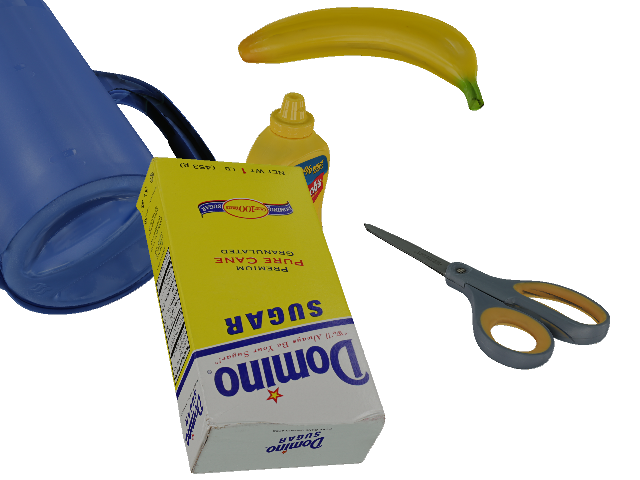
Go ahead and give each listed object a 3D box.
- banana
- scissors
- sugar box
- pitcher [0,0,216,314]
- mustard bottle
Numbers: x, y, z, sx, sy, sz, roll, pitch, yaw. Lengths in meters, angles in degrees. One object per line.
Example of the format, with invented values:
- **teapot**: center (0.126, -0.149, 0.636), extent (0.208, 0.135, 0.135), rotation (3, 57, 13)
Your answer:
- **banana**: center (0.037, -0.149, 0.813), extent (0.198, 0.069, 0.037), rotation (13, -39, 18)
- **scissors**: center (0.092, 0.036, 0.720), extent (0.202, 0.016, 0.096), rotation (18, 36, 29)
- **sugar box**: center (-0.035, 0.033, 0.558), extent (0.093, 0.176, 0.048), rotation (1, -45, -24)
- **pitcher**: center (-0.194, -0.078, 0.774), extent (0.145, 0.243, 0.149), rotation (-43, -32, 15)
- **mustard bottle**: center (-0.033, -0.051, 1.020), extent (0.096, 0.192, 0.058), rotation (-24, 43, -39)
